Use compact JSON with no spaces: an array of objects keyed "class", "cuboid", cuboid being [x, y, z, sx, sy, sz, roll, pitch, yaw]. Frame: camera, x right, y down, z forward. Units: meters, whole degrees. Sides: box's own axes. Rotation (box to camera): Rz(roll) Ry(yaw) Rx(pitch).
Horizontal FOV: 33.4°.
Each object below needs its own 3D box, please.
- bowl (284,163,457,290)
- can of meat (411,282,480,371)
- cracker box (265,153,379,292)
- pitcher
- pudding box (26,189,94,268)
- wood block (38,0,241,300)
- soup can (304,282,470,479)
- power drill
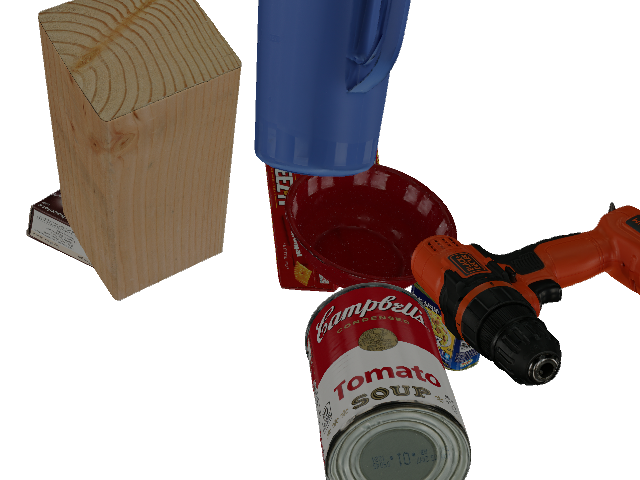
[{"class":"bowl","cuboid":[0.041,-0.002,0.987,0.162,0.055,0.162,8,42,-8]},{"class":"can of meat","cuboid":[0.145,0.089,1.228,0.057,0.084,0.102,-18,40,-31]},{"class":"cracker box","cuboid":[0.008,-0.060,1.184,0.072,0.164,0.213,0,21,19]},{"class":"pitcher","cuboid":[0.011,-0.179,0.903,0.145,0.243,0.149,9,16,11]},{"class":"pudding box","cuboid":[-0.207,-0.012,1.016,0.113,0.039,0.090,23,27,11]},{"class":"wood block","cuboid":[-0.117,-0.061,0.694,0.090,0.090,0.206,-25,-25,-22]},{"class":"soup can","cuboid":[0.030,0.075,0.517,0.068,0.068,0.102,0,29,-6]},{"class":"power drill","cuboid":[0.180,0.034,0.781,0.187,0.057,0.184,-10,28,-16]}]
